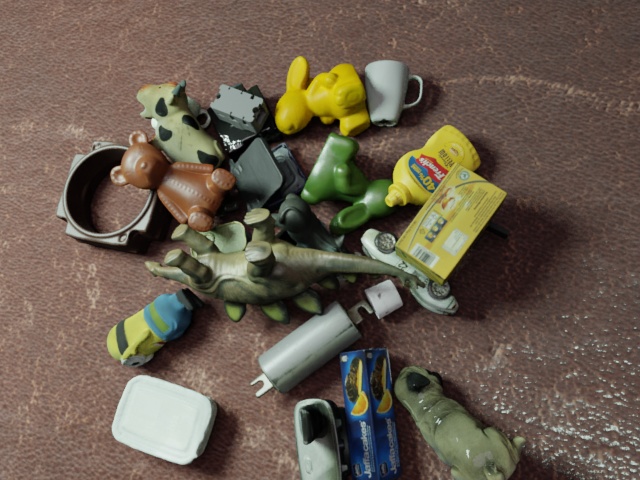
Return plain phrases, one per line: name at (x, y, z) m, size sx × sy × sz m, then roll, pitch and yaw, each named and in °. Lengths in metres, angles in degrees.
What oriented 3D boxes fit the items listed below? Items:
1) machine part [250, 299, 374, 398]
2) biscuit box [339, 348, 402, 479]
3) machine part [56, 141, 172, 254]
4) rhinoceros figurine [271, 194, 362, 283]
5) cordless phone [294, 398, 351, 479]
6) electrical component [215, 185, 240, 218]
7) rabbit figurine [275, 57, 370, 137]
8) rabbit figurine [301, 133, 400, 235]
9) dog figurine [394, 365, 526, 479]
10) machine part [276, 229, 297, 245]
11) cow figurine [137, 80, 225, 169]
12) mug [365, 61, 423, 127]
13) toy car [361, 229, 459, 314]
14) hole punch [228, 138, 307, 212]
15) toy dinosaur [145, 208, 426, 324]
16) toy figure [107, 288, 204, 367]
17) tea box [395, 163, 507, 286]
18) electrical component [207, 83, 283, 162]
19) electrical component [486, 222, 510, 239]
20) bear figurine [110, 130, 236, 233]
machine part at (-0.016, 0.179, 0.908) m, size 0.243 × 0.079 × 0.079 m, roll -37°, pitch 73°, yaw -1°
biscuit box at (0.080, 0.278, 0.862) m, size 0.063 × 0.059 × 0.202 m, roll -22°, pitch 68°, yaw 44°
machine part at (-0.387, -0.083, 1.035) m, size 0.202 × 0.087 × 0.201 m, roll 9°, pitch 78°, yaw 13°
rhinoceros figurine at (-0.002, -0.003, 0.920) m, size 0.073 × 0.190 × 0.112 m, roll -52°, pitch 29°, yaw -16°
cordless phone at (-0.002, 0.316, 0.814) m, size 0.089 × 0.184 × 0.146 m, roll -8°, pitch 74°, yaw 3°
electrical component at (-0.192, -0.074, 1.019) m, size 0.094 × 0.021 × 0.063 m, roll -13°, pitch 89°, yaw 34°
rabbit figurine at (-0.009, -0.264, 1.000) m, size 0.173 × 0.121 × 0.162 m, roll -24°, pitch 68°, yaw 4°
rabbit figurine at (0.064, -0.087, 0.947) m, size 0.170 × 0.121 × 0.159 m, roll 26°, pitch 79°, yaw 0°
dog figurine at (0.190, 0.274, 0.804) m, size 0.191 × 0.172 × 0.121 m, roll 44°, pitch 75°, yaw 10°
machine part at (-0.076, 0.011, 0.969) m, size 0.139 × 0.084 × 0.039 m, roll -45°, pitch 44°, yaw -16°
cow figurine at (-0.256, -0.204, 0.991) m, size 0.127 × 0.085 × 0.194 m, roll -39°, pitch 108°, yaw 14°
mug at (0.135, -0.267, 1.004) m, size 0.110 × 0.081 × 0.107 m, roll 5°, pitch 87°, yaw 0°
toy car at (0.151, 0.056, 0.913) m, size 0.202 × 0.073 × 0.056 m, roll 43°, pitch 83°, yaw 17°
hole punch at (-0.095, -0.116, 1.003) m, size 0.116 × 0.092 × 0.142 m, roll -40°, pitch 73°, yaw 32°
toy dinosaur at (-0.078, 0.049, 0.862) m, size 0.472 × 0.198 × 0.105 m, roll -3°, pitch 50°, yaw 22°
toy figure at (-0.296, 0.152, 0.961) m, size 0.180 × 0.082 × 0.089 m, roll -42°, pitch 54°, yaw 5°
tea box at (0.206, -0.024, 0.851) m, size 0.098 × 0.068 × 0.169 m, roll 37°, pitch 83°, yaw 16°
electrical component at (-0.151, -0.235, 1.049) m, size 0.115 × 0.058 × 0.134 m, roll -27°, pitch 73°, yaw 0°
electrical component at (0.257, -0.020, 0.916) m, size 0.119 × 0.074 × 0.047 m, roll 31°, pitch 83°, yaw 12°
bear figurine at (-0.258, -0.106, 0.932) m, size 0.196 × 0.132 × 0.120 m, roll 31°, pitch 85°, yaw -16°
